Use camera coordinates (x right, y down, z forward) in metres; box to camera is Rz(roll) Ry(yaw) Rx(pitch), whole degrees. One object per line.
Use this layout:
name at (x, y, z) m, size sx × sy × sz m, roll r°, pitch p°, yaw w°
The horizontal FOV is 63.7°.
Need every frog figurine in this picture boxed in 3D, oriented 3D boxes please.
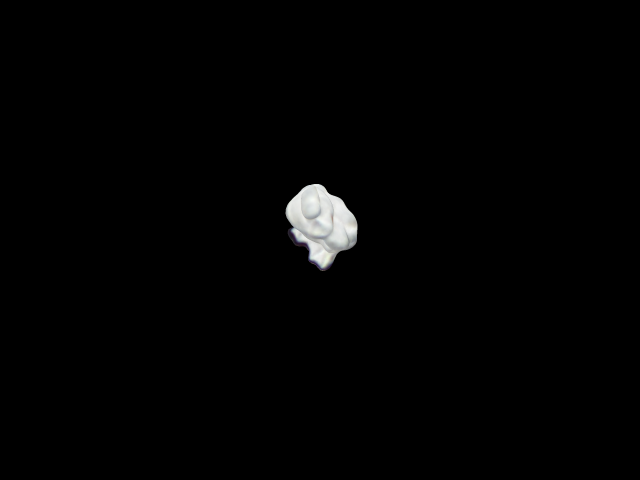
frog figurine at (0.003, -0.043, 0.850) m, size 0.123 × 0.140 × 0.155 m, roll -12°, pitch -38°, yaw -9°
